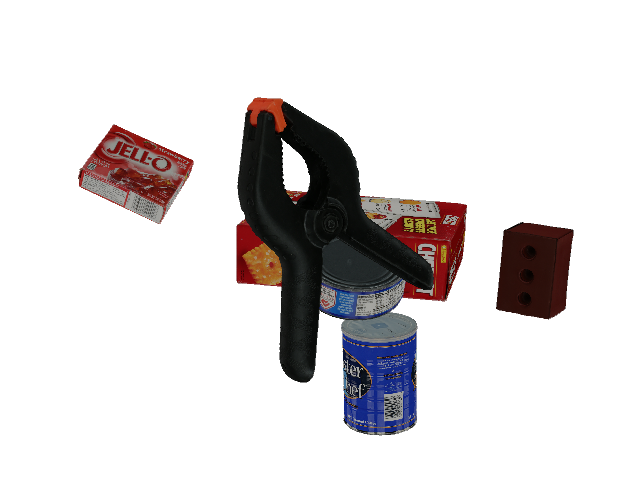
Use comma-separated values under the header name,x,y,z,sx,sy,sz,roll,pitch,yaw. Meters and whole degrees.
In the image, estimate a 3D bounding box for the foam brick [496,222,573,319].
name,x,y,z,sx,sy,sz,roll,pitch,yaw
foam brick,0.197,0.027,0.980,0.053,0.078,0.051,10,16,28

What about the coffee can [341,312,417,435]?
name,x,y,z,sx,sy,sz,roll,pitch,yaw
coffee can,0.081,0.180,1.456,0.103,0.140,0.103,-2,16,0

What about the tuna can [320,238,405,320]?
name,x,y,z,sx,sy,sz,roll,pitch,yaw
tuna can,0.026,0.025,0.853,0.086,0.034,0.086,3,36,-3

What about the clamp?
name,x,y,z,sx,sy,sz,roll,pitch,yaw
clamp,-0.007,-0.001,0.644,0.120,0.171,0.039,-46,25,-26

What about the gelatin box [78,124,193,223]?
name,x,y,z,sx,sy,sz,roll,pitch,yaw
gelatin box,-0.178,-0.066,1.029,0.089,0.073,0.030,25,-45,-1

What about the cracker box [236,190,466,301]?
name,x,y,z,sx,sy,sz,roll,pitch,yaw
cracker box,0.037,0.003,1.111,0.214,0.072,0.164,5,16,13
